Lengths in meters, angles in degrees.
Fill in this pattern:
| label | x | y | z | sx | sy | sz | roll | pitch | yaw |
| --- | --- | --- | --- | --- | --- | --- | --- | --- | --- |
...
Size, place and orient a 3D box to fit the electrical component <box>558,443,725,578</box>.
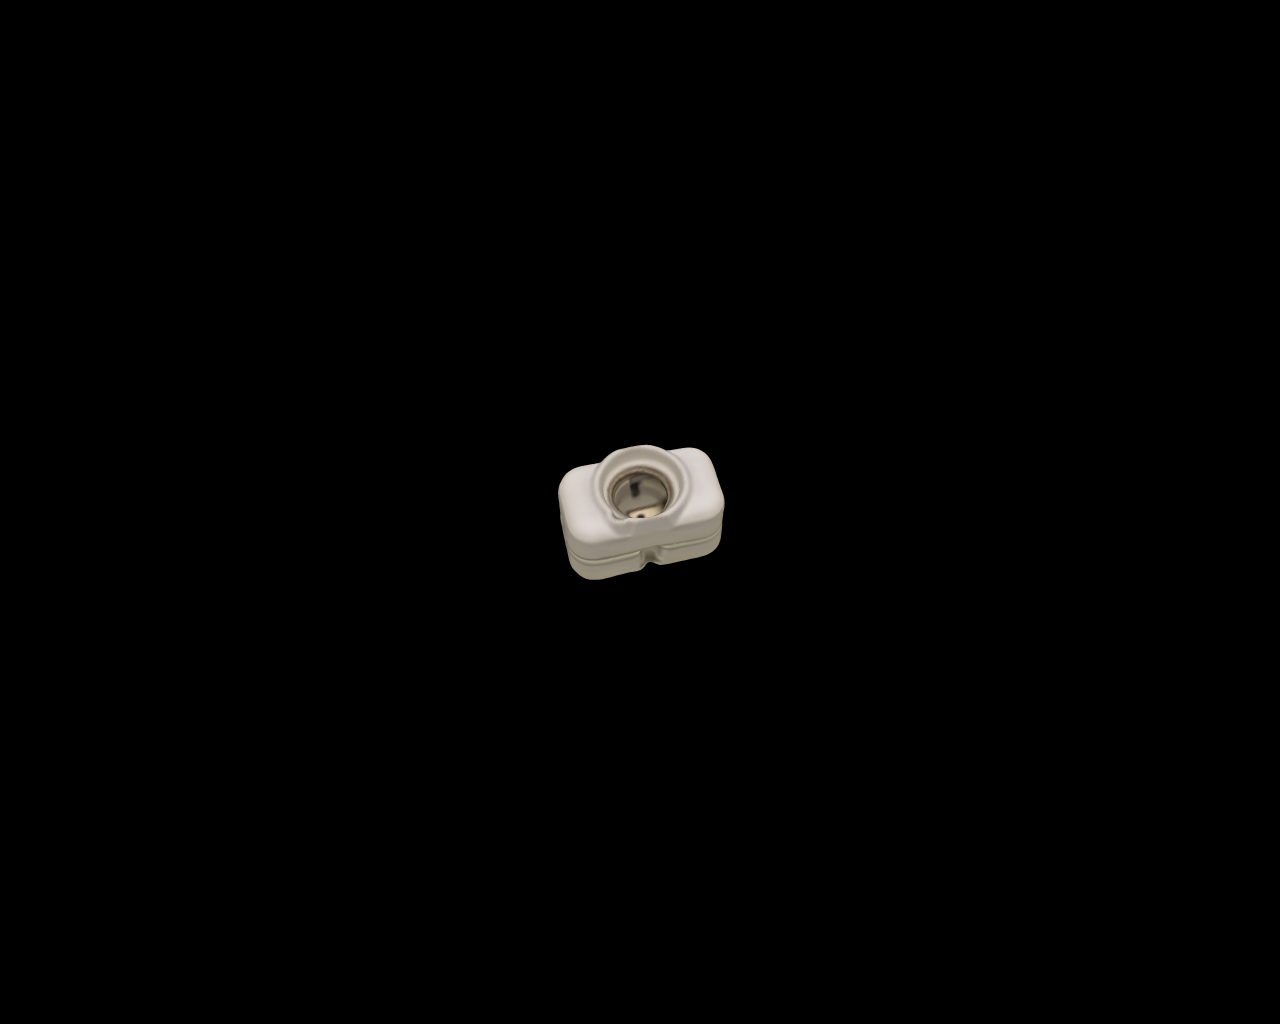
| label | x | y | z | sx | sy | sz | roll | pitch | yaw |
| --- | --- | --- | --- | --- | --- | --- | --- | --- | --- |
| electrical component | 0.001 | -0.003 | 0.650 | 0.095 | 0.054 | 0.059 | -11 | -29 | -6 |
